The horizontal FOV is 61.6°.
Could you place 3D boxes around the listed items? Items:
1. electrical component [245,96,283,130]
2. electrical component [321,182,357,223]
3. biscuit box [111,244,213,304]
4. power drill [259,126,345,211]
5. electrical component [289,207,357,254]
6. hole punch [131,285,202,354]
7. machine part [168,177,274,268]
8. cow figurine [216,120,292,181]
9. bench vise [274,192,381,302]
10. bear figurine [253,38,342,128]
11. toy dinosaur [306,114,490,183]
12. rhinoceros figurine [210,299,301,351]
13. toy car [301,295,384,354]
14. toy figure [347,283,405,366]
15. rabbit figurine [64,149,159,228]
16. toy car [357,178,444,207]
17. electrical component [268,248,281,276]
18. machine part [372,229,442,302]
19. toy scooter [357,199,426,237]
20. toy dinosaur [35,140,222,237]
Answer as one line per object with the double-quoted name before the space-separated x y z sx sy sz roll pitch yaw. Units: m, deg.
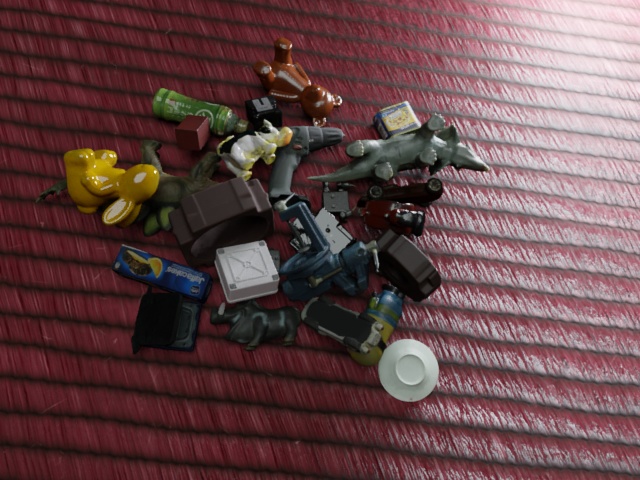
"electrical component" -0.137 -0.309 1.271 0.075 0.047 0.119 -12 47 -11
"electrical component" 0.043 -0.091 1.241 0.078 0.045 0.102 4 71 -6
"biscuit box" -0.331 0.074 1.140 0.203 0.062 0.059 18 72 1
"power drill" -0.055 -0.171 1.241 0.232 0.086 0.207 1 75 -3
"electrical component" -0.002 -0.004 1.190 0.134 0.058 0.115 41 83 6
"hole punch" -0.313 0.170 1.107 0.116 0.092 0.142 -2 72 26
"machine part" -0.201 -0.035 1.115 0.201 0.201 0.087 -23 71 -12
"cow figurine" -0.142 -0.209 1.177 0.098 0.068 0.167 42 59 11
"bench vise" -0.004 0.016 1.085 0.224 0.129 0.240 -25 104 24
"bear figurine" -0.048 -0.365 1.284 0.196 0.132 0.120 36 76 13
"toy dinosaur" 0.176 -0.190 1.241 0.405 0.192 0.131 -9 85 7
"rhinoceros figurine" -0.134 0.171 1.121 0.190 0.073 0.112 2 73 -5
"toy car" 0.043 0.171 1.099 0.202 0.056 0.073 18 67 42
"toy figure" 0.120 0.178 1.134 0.082 0.089 0.180 29 74 10
"rabbit figurine" -0.409 -0.107 1.075 0.173 0.122 0.162 -1 86 5
"toy car" 0.184 -0.105 1.237 0.202 0.089 0.053 -6 74 -6
"electrical component" -0.109 0.049 1.191 0.094 0.021 0.063 2 71 -5
"machine part" 0.176 0.057 1.142 0.056 0.179 0.179 -43 80 -14
"toy scooter" 0.157 -0.050 1.186 0.135 0.184 0.075 9 91 19
"toy dinosaur" -0.374 -0.113 1.180 0.472 0.105 0.198 7 74 2
